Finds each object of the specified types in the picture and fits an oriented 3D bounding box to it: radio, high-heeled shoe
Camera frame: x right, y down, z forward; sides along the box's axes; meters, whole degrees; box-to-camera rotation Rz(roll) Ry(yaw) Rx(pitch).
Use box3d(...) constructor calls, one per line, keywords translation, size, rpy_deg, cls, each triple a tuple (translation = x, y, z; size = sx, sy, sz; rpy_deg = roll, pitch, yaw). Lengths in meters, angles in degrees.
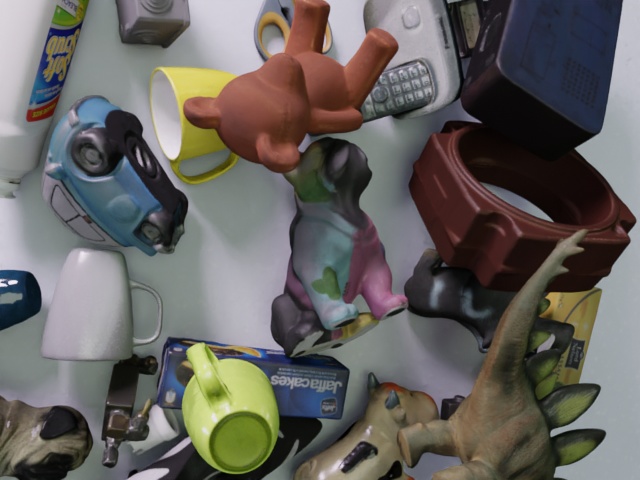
box3d(translation=(0.240, -0.212, 0.575), size=(0.131, 0.073, 0.229), rpy_deg=(24, 67, -11), cls="radio")
box3d(translation=(-0.102, 0.242, 0.544), size=(0.249, 0.145, 0.086), rpy_deg=(-15, 100, -14), cls="high-heeled shoe")

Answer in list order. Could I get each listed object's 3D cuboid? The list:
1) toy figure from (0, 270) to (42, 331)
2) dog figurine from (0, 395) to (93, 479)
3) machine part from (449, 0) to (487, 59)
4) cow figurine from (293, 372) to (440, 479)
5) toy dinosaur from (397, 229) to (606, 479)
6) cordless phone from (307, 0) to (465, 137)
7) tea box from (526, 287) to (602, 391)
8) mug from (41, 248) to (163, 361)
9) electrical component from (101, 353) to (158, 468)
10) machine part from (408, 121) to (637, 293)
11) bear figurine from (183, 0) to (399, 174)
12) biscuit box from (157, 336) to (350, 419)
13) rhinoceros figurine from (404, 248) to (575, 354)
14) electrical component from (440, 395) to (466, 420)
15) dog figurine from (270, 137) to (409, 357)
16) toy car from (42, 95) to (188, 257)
box3d(translation=(-0.347, 0.067, 0.500), size=(0.154, 0.064, 0.057), rpy_deg=(-12, 139, -11), cls="toy figure")
box3d(translation=(-0.314, 0.156, 0.482), size=(0.190, 0.121, 0.172), rpy_deg=(-7, 131, -20), cls="dog figurine")
box3d(translation=(0.220, -0.267, 0.656), size=(0.139, 0.039, 0.084), rpy_deg=(-19, 92, -13), cls="machine part")
box3d(translation=(0.056, 0.244, 0.628), size=(0.195, 0.086, 0.127), rpy_deg=(-34, 110, -11), cls="cow figurine")
box3d(translation=(0.185, 0.207, 0.551), size=(0.199, 0.105, 0.470), rpy_deg=(-18, 126, -17), cls="toy dinosaur")
box3d(translation=(0.056, -0.198, 0.597), size=(0.184, 0.089, 0.146), rpy_deg=(-16, 100, 4), cls="cordless phone")
box3d(translation=(0.274, 0.128, 0.674), size=(0.068, 0.098, 0.169), rpy_deg=(15, 88, -18), cls="tea box")
box3d(translation=(-0.212, 0.062, 0.530), size=(0.110, 0.081, 0.107), rpy_deg=(2, 85, -11), cls="mug")
box3d(translation=(-0.191, 0.163, 0.540), size=(0.045, 0.102, 0.078), rpy_deg=(9, 118, -16), cls="electrical component")
box3d(translation=(0.214, -0.043, 0.586), size=(0.201, 0.201, 0.087), rpy_deg=(4, 133, -18), cls="machine part")
box3d(translation=(-0.023, -0.144, 0.489), size=(0.120, 0.196, 0.131), rpy_deg=(31, 117, 11), cls="bear figurine")
box3d(translation=(-0.071, 0.153, 0.590), size=(0.203, 0.059, 0.062), rpy_deg=(10, 91, -18), cls="biscuit box")
box3d(translation=(0.189, 0.072, 0.612), size=(0.191, 0.073, 0.112), rpy_deg=(16, 89, 20), cls="rhinoceros figurine")
box3d(translation=(0.177, 0.232, 0.692), size=(0.094, 0.021, 0.063), rpy_deg=(3, 94, -16), cls="electrical component")
box3d(translation=(-0.001, -0.002, 0.580), size=(0.108, 0.191, 0.219), rpy_deg=(-3, 66, -34), cls="dog figurine")
box3d(translation=(-0.205, -0.050, 0.520), size=(0.103, 0.109, 0.161), rpy_deg=(-25, 114, 10), cls="toy car")
